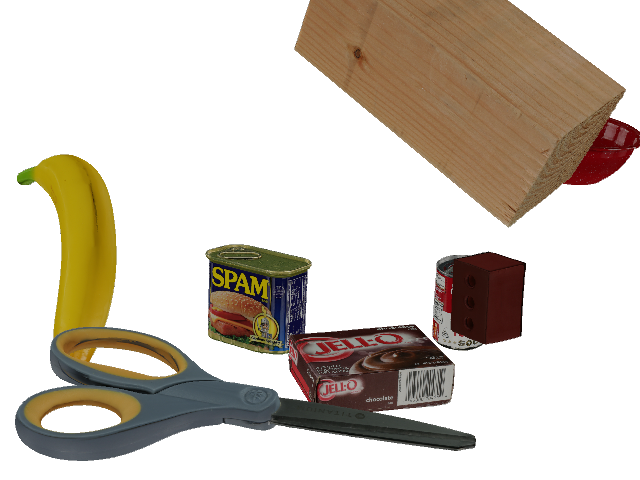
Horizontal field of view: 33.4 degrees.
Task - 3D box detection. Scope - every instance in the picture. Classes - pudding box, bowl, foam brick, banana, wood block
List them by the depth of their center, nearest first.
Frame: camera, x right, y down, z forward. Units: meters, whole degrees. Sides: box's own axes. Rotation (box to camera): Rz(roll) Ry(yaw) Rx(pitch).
[{"bbox_3d":[-0.167,0.002,0.729,0.037,0.198,0.070,19,-55,-37],"label":"banana"},{"bbox_3d":[0.092,-0.120,0.747,0.090,0.206,0.091,-34,-22,-37],"label":"wood block"},{"bbox_3d":[0.038,0.101,0.848,0.113,0.039,0.090,-2,17,-15],"label":"pudding box"},{"bbox_3d":[0.165,0.056,1.051,0.051,0.078,0.053,-11,19,-35],"label":"foam brick"},{"bbox_3d":[0.270,-0.102,1.177,0.162,0.055,0.162,6,23,-3],"label":"bowl"}]

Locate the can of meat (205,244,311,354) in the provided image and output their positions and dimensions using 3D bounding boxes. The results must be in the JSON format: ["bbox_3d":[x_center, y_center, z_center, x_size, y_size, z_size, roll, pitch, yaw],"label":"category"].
[{"bbox_3d":[-0.060,0.056,1.010,0.102,0.084,0.057,12,17,34],"label":"can of meat"}]

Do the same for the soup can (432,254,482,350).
[{"bbox_3d":[0.176,0.078,1.336,0.068,0.102,0.068,1,23,-1],"label":"soup can"}]

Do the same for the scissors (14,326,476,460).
[{"bbox_3d":[-0.044,0.080,0.460,0.202,0.016,0.096,15,31,24],"label":"scissors"}]
